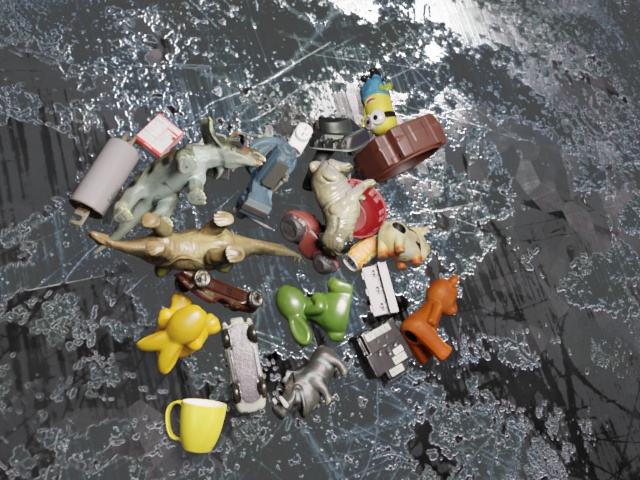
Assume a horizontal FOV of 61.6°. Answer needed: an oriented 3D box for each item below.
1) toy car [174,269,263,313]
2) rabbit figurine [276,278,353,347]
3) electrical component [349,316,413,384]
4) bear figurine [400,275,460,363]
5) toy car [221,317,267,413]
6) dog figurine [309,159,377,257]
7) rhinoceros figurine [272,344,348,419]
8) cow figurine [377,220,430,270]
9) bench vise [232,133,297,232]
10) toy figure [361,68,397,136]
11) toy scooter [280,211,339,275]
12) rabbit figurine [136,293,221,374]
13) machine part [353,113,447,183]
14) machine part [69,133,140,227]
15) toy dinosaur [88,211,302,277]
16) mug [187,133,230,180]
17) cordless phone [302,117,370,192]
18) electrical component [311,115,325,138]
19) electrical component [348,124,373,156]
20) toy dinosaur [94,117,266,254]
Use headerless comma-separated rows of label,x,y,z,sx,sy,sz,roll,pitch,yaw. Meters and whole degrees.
toy car,-0.212,0.111,1.124,0.202,0.089,0.053,27,64,-39
rabbit figurine,-0.021,0.162,1.216,0.170,0.121,0.159,11,75,3
electrical component,0.147,0.263,1.254,0.115,0.058,0.134,-22,81,-23
bear figurine,0.284,0.185,1.299,0.196,0.120,0.132,-40,92,-31
toy car,-0.163,0.264,1.146,0.073,0.056,0.201,-9,75,-16
dog figurine,0.020,-0.073,1.215,0.172,0.121,0.190,26,63,6
rhinoceros figurine,-0.024,0.313,1.168,0.112,0.073,0.190,44,64,-3
cow figurine,0.209,0.004,1.320,0.194,0.086,0.127,25,56,-48
bench vise,-0.132,-0.162,1.252,0.129,0.223,0.241,14,39,-20
toy figure,0.160,-0.371,1.455,0.089,0.082,0.180,0,70,-17
toy scooter,-0.003,-0.004,1.277,0.184,0.075,0.135,49,40,15
rabbit figurine,-0.282,0.176,1.068,0.162,0.173,0.122,-41,94,-30
machine part,0.202,-0.223,1.354,0.201,0.201,0.087,-25,87,-25
machine part,-0.461,-0.133,1.157,0.079,0.079,0.243,27,65,-10
toy dinosaur,-0.230,0.017,1.121,0.471,0.198,0.105,6,72,-24
mug,-0.261,-0.199,1.249,0.107,0.081,0.109,5,80,-9
cordless phone,0.027,-0.201,1.309,0.088,0.147,0.184,30,79,-45
electrical component,0.012,-0.280,1.403,0.063,0.021,0.094,15,70,-15
electrical component,0.096,-0.264,1.419,0.102,0.045,0.078,-20,108,-22
toy dinosaur,-0.322,-0.126,1.147,0.131,0.405,0.192,56,15,-30
